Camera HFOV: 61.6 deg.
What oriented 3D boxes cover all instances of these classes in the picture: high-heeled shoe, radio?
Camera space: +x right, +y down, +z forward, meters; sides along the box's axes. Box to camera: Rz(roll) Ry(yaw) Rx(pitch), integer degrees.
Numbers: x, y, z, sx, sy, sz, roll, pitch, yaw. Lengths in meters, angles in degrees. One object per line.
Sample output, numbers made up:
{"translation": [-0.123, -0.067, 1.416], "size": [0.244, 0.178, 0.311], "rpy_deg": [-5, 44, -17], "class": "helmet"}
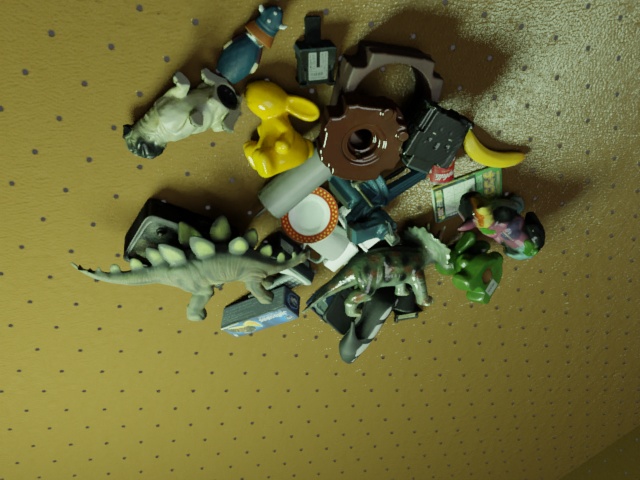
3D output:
{"translation": [0.137, 0.211, 1.388], "size": [0.249, 0.086, 0.145], "rpy_deg": [-34, 137, -37], "class": "high-heeled shoe"}
{"translation": [-0.290, 0.009, 1.156], "size": [0.229, 0.073, 0.131], "rpy_deg": [20, 118, -30], "class": "radio"}

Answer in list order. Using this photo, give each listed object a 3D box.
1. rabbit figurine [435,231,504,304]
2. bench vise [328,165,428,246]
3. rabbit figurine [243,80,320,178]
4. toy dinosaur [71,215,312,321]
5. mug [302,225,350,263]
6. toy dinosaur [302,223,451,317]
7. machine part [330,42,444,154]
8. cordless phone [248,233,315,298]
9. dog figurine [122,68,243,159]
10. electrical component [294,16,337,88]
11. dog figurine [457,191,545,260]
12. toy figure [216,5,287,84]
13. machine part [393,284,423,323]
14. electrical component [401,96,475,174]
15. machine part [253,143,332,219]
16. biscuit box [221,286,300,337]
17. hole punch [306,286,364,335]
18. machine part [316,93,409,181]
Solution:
{"translation": [0.364, 0.057, 1.357], "size": [0.121, 0.170, 0.159], "rpy_deg": [30, 87, -36], "class": "rabbit figurine"}
{"translation": [0.139, -0.104, 1.141], "size": [0.241, 0.224, 0.128], "rpy_deg": [-32, 144, -12], "class": "bench vise"}
{"translation": [-0.080, -0.224, 1.029], "size": [0.162, 0.122, 0.173], "rpy_deg": [-20, 110, -2], "class": "rabbit figurine"}
{"translation": [-0.244, 0.056, 1.101], "size": [0.472, 0.105, 0.198], "rpy_deg": [-12, 122, -11], "class": "toy dinosaur"}
{"translation": [-0.003, -0.004, 1.242], "size": [0.107, 0.081, 0.109], "rpy_deg": [35, 113, -21], "class": "mug"}
{"translation": [0.151, 0.068, 1.283], "size": [0.405, 0.131, 0.192], "rpy_deg": [-9, 108, -18], "class": "toy dinosaur"}
{"translation": [0.127, -0.280, 1.068], "size": [0.201, 0.087, 0.201], "rpy_deg": [1, 127, -18], "class": "machine part"}
{"translation": [-0.120, 0.081, 1.268], "size": [0.184, 0.089, 0.146], "rpy_deg": [-34, 130, 23], "class": "cordless phone"}
{"translation": [-0.254, -0.221, 1.002], "size": [0.191, 0.121, 0.172], "rpy_deg": [-22, 168, 39], "class": "dog figurine"}
{"translation": [-0.008, -0.348, 0.998], "size": [0.075, 0.048, 0.119], "rpy_deg": [-6, 129, -15], "class": "electrical component"}
{"translation": [0.422, -0.034, 1.277], "size": [0.219, 0.192, 0.108], "rpy_deg": [-4, 146, -45], "class": "dog figurine"}
{"translation": [-0.122, -0.350, 0.953], "size": [0.154, 0.058, 0.064], "rpy_deg": [-47, 133, 12], "class": "toy figure"}
{"translation": [0.240, 0.171, 1.475], "size": [0.084, 0.039, 0.138], "rpy_deg": [-7, 130, -2], "class": "machine part"}
{"translation": [0.222, -0.200, 1.067], "size": [0.115, 0.058, 0.134], "rpy_deg": [15, 119, -25], "class": "electrical component"}
{"translation": [-0.047, -0.124, 1.134], "size": [0.243, 0.079, 0.079], "rpy_deg": [-40, 127, 11], "class": "machine part"}
{"translation": [-0.143, 0.174, 1.290], "size": [0.203, 0.063, 0.059], "rpy_deg": [-22, 137, 29], "class": "biscuit box"}
{"translation": [0.040, 0.165, 1.385], "size": [0.116, 0.092, 0.142], "rpy_deg": [-53, 128, -15], "class": "hole punch"}
{"translation": [0.079, -0.192, 1.023], "size": [0.179, 0.056, 0.179], "rpy_deg": [-4, 130, -5], "class": "machine part"}
